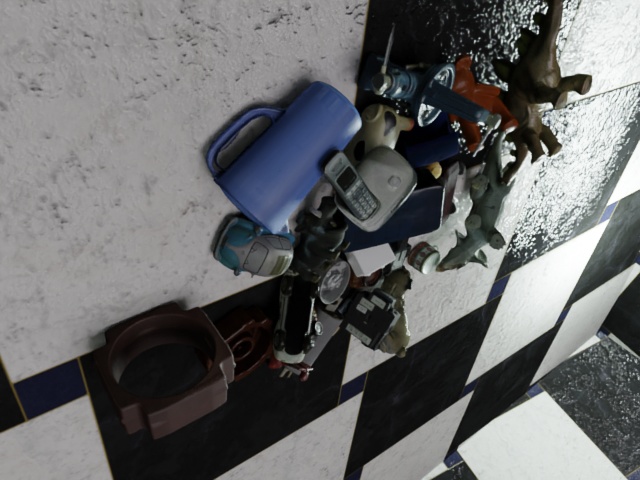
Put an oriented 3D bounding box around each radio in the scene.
[{"bbox_3d":[0.140,-0.062,1.117,0.230,0.073,0.130,-14,133,-14],"label":"radio"}]

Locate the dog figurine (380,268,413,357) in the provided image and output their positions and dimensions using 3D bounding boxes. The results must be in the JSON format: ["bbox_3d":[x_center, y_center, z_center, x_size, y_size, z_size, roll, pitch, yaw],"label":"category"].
[{"bbox_3d":[0.197,0.179,1.365,0.121,0.172,0.190,-15,140,-50],"label":"dog figurine"}]

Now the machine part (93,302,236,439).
[{"bbox_3d":[-0.263,0.217,0.915,0.201,0.201,0.087,-21,138,-30],"label":"machine part"}]

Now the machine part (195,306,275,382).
[{"bbox_3d":[-0.172,0.219,1.128,0.179,0.056,0.179,-27,139,-27],"label":"machine part"}]

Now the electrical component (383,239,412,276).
[{"bbox_3d":[0.180,0.024,1.302,0.075,0.048,0.119,-22,136,-31],"label":"electrical component"}]

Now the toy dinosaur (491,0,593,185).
[{"bbox_3d":[0.447,-0.326,1.123,0.105,0.199,0.470,-18,134,-32],"label":"toy dinosaur"}]

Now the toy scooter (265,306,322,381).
[{"bbox_3d":[-0.050,0.231,1.192,0.075,0.135,0.183,16,110,-48],"label":"toy scooter"}]

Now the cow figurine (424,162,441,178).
[{"bbox_3d":[0.218,-0.104,1.213,0.098,0.068,0.167,-17,133,-22],"label":"cow figurine"}]

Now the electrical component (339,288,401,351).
[{"bbox_3d":[0.128,0.188,1.323,0.134,0.115,0.058,-59,161,12],"label":"electrical component"}]

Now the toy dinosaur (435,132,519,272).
[{"bbox_3d":[0.426,-0.086,1.380,0.192,0.131,0.404,53,58,-83],"label":"toy dinosaur"}]

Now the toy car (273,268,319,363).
[{"bbox_3d":[-0.052,0.156,1.127,0.073,0.056,0.201,10,84,-19],"label":"toy car"}]

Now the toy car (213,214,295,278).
[{"bbox_3d":[-0.105,0.023,0.979,0.161,0.103,0.109,11,115,-46],"label":"toy car"}]

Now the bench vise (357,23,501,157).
[{"bbox_3d":[0.195,-0.252,0.929,0.223,0.241,0.128,-2,122,-63],"label":"bench vise"}]

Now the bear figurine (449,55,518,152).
[{"bbox_3d":[0.303,-0.277,1.089,0.120,0.132,0.195,-31,157,26],"label":"bear figurine"}]

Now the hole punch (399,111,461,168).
[{"bbox_3d":[0.221,-0.191,1.081,0.142,0.092,0.115,-20,140,9],"label":"hole punch"}]

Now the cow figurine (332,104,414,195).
[{"bbox_3d":[0.081,-0.162,1.008,0.127,0.086,0.194,11,111,-46],"label":"cow figurine"}]

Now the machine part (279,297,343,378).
[{"bbox_3d":[-0.020,0.231,1.268,0.079,0.079,0.243,20,107,-51],"label":"machine part"}]

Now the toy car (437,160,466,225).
[{"bbox_3d":[0.295,-0.110,1.290,0.089,0.053,0.201,-35,146,-23],"label":"toy car"}]

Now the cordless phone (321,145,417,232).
[{"bbox_3d":[0.074,-0.114,0.905,0.146,0.089,0.184,-49,141,-6],"label":"cordless phone"}]

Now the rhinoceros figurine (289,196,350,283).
[{"bbox_3d":[-0.002,-0.003,1.059,0.073,0.112,0.190,-41,164,-49],"label":"rhinoceros figurine"}]
